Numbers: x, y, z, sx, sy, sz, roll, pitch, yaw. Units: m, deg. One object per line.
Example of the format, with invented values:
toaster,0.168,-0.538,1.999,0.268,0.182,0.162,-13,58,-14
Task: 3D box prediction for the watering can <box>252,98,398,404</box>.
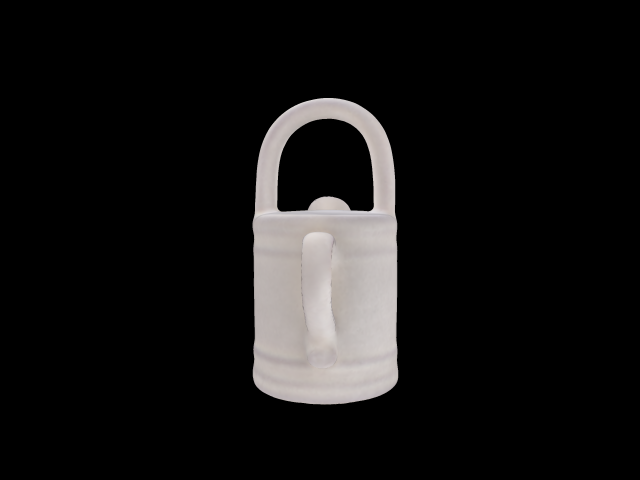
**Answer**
watering can,0.001,0.001,0.400,0.101,0.194,0.172,-1,4,-19
